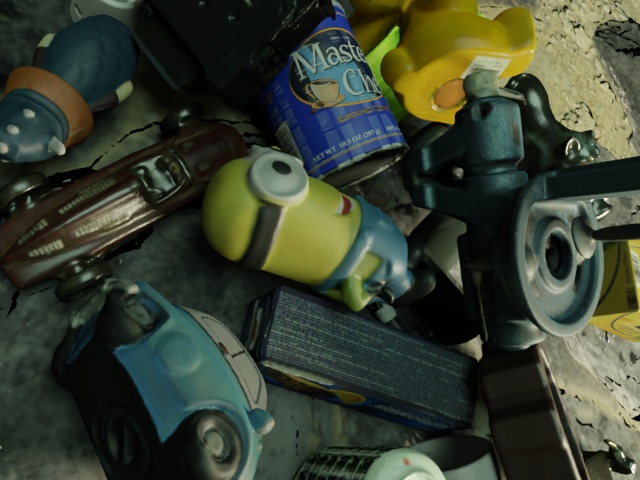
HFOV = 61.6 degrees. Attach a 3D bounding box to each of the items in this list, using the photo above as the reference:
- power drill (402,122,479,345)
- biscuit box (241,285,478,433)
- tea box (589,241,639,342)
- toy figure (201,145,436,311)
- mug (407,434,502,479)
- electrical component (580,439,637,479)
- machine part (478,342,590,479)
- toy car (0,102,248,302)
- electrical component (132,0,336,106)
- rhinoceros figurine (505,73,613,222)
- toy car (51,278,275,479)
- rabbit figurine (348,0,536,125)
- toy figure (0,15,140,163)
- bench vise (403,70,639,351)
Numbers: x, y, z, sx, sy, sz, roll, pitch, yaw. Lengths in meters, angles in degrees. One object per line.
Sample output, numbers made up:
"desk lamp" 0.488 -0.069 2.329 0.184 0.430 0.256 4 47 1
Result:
"power drill" 0.156 0.003 0.537 0.232 0.086 0.207 45 60 -10
"biscuit box" 0.036 0.103 0.436 0.202 0.059 0.063 24 60 -21
"tea box" 0.362 0.057 0.628 0.169 0.068 0.098 22 62 -38
"toy figure" 0.000 0.001 0.399 0.180 0.082 0.089 31 90 -25
"mug" 0.116 0.220 0.437 0.109 0.081 0.107 -3 80 -54
"electrical component" 0.272 0.243 0.536 0.102 0.045 0.078 -1 71 -32
"machine part" 0.185 0.165 0.460 0.179 0.056 0.179 49 30 -43
"toy car" -0.133 -0.035 0.393 0.202 0.053 0.089 -35 95 -37
"electrical component" -0.072 -0.172 0.406 0.115 0.134 0.058 51 9 7
"rhinoceros figurine" 0.258 -0.098 0.613 0.073 0.112 0.190 -6 66 -45
"toy car" -0.091 0.101 0.345 0.103 0.109 0.162 -11 65 -56
"rabbit figurine" 0.098 -0.204 0.522 0.162 0.121 0.173 -1 65 -8
"toy figure" -0.177 -0.101 0.374 0.064 0.057 0.154 13 50 5
"bench vise" 0.177 -0.028 0.385 0.129 0.241 0.223 5 83 -37
